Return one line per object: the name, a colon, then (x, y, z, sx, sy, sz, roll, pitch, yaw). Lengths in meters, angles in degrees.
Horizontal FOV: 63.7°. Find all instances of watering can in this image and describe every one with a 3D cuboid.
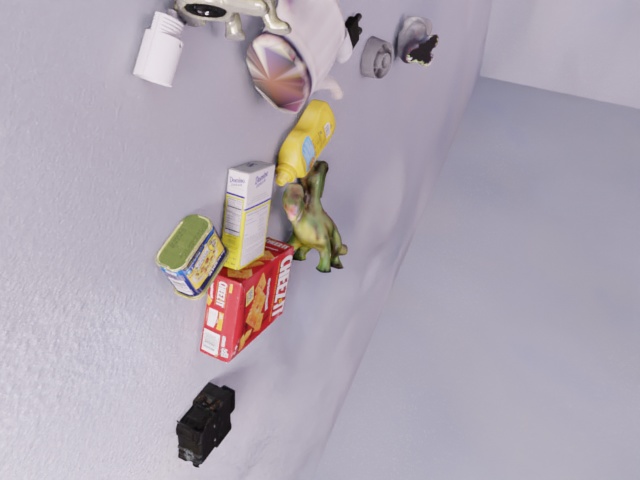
watering can: (-0.018, -0.302, 0.863, 0.228, 0.104, 0.340, -62, 159, -24)

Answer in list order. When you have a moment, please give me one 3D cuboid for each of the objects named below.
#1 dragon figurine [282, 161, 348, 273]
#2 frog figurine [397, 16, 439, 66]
dragon figurine: (0.004, -0.059, 1.178, 0.412, 0.122, 0.241, -14, 113, -70)
frog figurine: (0.270, -0.588, 1.480, 0.135, 0.122, 0.163, 55, 19, -57)
